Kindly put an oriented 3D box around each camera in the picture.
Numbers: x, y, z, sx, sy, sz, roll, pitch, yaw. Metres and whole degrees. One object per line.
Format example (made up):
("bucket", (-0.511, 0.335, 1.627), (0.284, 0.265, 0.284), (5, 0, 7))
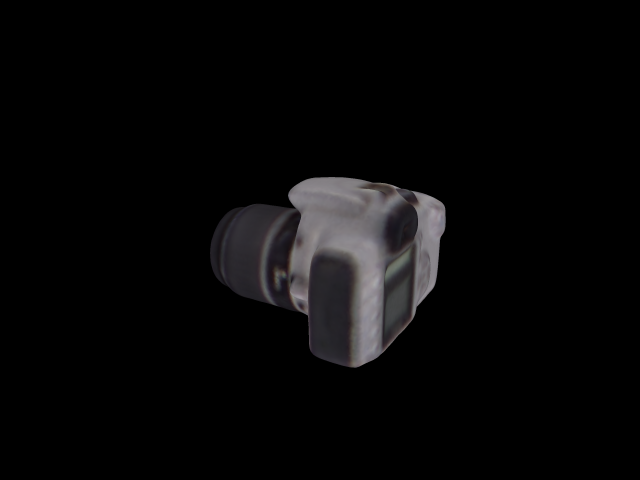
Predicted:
("camera", (0.004, 0.001, 0.400), (0.136, 0.101, 0.143), (11, 23, 27))
